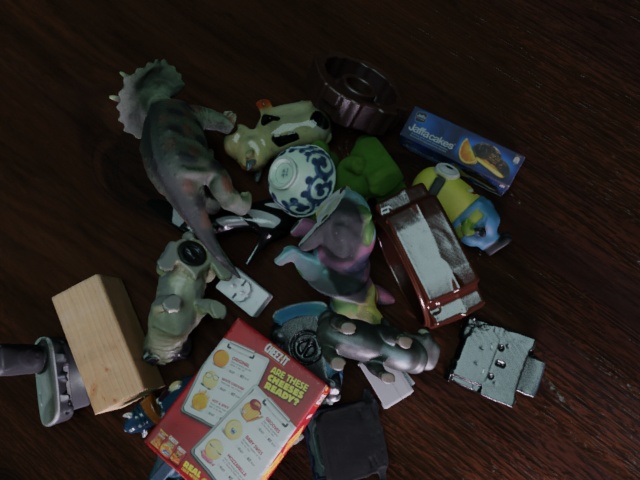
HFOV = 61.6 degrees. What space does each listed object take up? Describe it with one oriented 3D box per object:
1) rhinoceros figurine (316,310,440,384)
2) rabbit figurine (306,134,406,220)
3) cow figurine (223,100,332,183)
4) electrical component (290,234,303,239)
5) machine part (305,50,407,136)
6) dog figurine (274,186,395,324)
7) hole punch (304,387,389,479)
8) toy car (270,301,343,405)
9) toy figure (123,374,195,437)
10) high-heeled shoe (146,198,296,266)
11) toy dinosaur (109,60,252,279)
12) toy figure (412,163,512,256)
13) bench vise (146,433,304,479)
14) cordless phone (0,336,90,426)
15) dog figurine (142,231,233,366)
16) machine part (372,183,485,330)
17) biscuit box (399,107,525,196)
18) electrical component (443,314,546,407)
[{"bbox_3d":[0.086,0.154,0.776,0.190,0.112,0.073,14,92,-13],"label":"rhinoceros figurine"},{"bbox_3d":[0.038,-0.097,0.893,0.170,0.121,0.159,-33,72,5],"label":"rabbit figurine"},{"bbox_3d":[-0.074,-0.180,0.942,0.195,0.085,0.127,-12,72,4],"label":"cow figurine"},{"bbox_3d":[-0.002,-0.003,0.906,0.094,0.063,0.021,18,76,-7],"label":"electrical component"},{"bbox_3d":[0.058,-0.245,0.898,0.179,0.179,0.056,41,129,12],"label":"machine part"},{"bbox_3d":[0.054,0.044,0.829,0.219,0.108,0.191,42,127,-18],"label":"dog figurine"},{"bbox_3d":[0.037,0.313,0.841,0.116,0.092,0.142,-4,72,-28],"label":"hole punch"},{"bbox_3d":[-0.009,0.177,0.853,0.109,0.103,0.161,-15,81,13],"label":"toy car"},{"bbox_3d":[-0.251,0.272,0.888,0.154,0.058,0.064,-25,90,1],"label":"toy figure"},{"bbox_3d":[-0.169,-0.058,0.932,0.249,0.086,0.145,28,81,7],"label":"high-heeled shoe"},{"bbox_3d":[-0.217,-0.132,0.825,0.131,0.192,0.405,-45,47,26],"label":"toy dinosaur"},{"bbox_3d":[0.228,-0.049,0.880,0.089,0.082,0.180,-40,81,-5],"label":"toy figure"},{"bbox_3d":[-0.141,0.350,0.830,0.241,0.128,0.224,-34,72,-12],"label":"bench vise"},{"bbox_3d":[-0.454,0.226,0.858,0.089,0.184,0.146,-12,78,0],"label":"cordless phone"},{"bbox_3d":[-0.239,0.100,0.884,0.121,0.190,0.172,22,48,-24],"label":"dog figurine"},{"bbox_3d":[0.155,0.031,0.810,0.087,0.201,0.201,-23,78,0],"label":"machine part"},{"bbox_3d":[0.235,-0.150,0.907,0.203,0.059,0.063,28,84,11],"label":"biscuit box"},{"bbox_3d":[0.276,0.191,0.841,0.134,0.058,0.115,19,84,10],"label":"electrical component"}]
